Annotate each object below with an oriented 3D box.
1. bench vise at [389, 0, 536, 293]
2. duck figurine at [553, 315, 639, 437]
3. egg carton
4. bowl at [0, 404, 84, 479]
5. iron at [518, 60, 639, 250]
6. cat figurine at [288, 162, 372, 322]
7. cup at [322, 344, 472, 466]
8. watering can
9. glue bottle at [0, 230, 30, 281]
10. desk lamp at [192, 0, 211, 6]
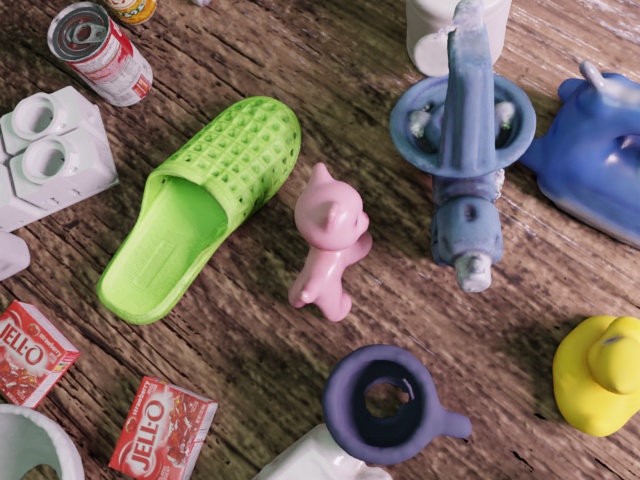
[{"bbox_3d":[0.129,-0.073,0.463,0.121,0.220,0.207,-21,73,4],"label":"bench vise"},{"bbox_3d":[0.237,0.109,0.467,0.077,0.086,0.105,20,80,15],"label":"duck figurine"},{"bbox_3d":[-0.011,0.233,0.486,0.150,0.069,0.107,-42,73,-3],"label":"egg carton"},{"bbox_3d":[-0.283,0.237,0.530,0.167,0.075,0.167,-2,75,9],"label":"bowl"},{"bbox_3d":[0.303,-0.059,0.470,0.257,0.141,0.119,32,83,16],"label":"iron"},{"bbox_3d":[0.005,0.002,0.519,0.067,0.118,0.128,15,78,14],"label":"cat figurine"},{"bbox_3d":[0.066,0.140,0.483,0.117,0.095,0.092,12,78,13],"label":"cup"},{"bbox_3d":[0.127,-0.228,0.518,0.100,0.194,0.173,-7,74,9],"label":"watering can"},{"bbox_3d":[-0.367,0.007,0.554,0.078,0.173,0.037,-27,72,2],"label":"glue bottle"},{"bbox_3d":[-0.191,-0.396,0.608,0.203,0.214,0.118,40,85,17],"label":"desk lamp"}]
